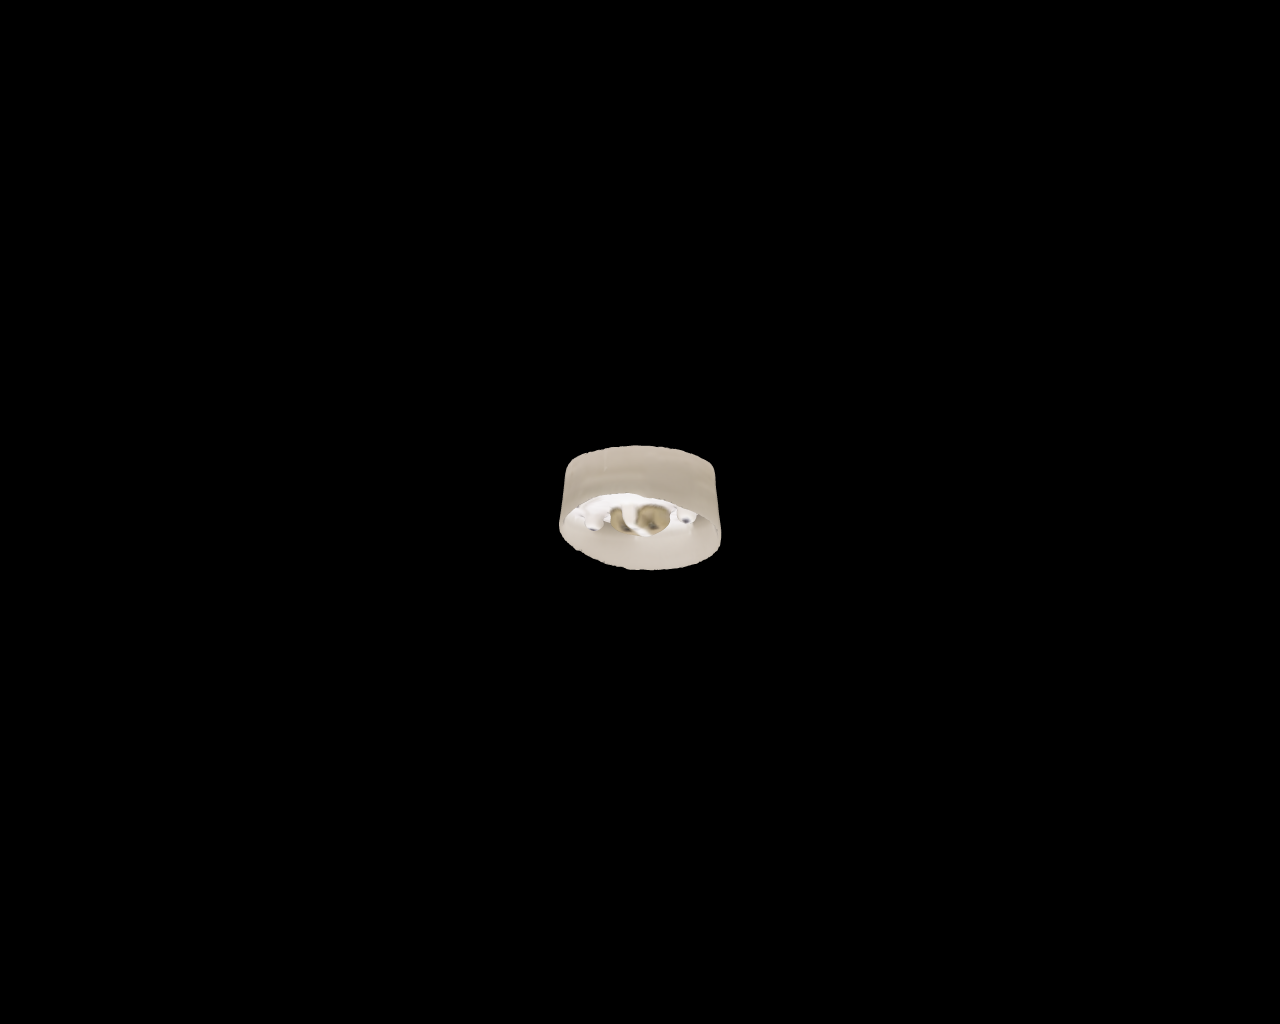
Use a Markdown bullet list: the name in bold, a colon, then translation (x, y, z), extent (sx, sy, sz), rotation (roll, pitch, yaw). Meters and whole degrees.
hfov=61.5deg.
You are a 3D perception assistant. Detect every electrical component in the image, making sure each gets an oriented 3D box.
- **electrical component**: translation (0.001, -0.003, 0.650), extent (0.099, 0.064, 0.099), rotation (0, -15, 0)
